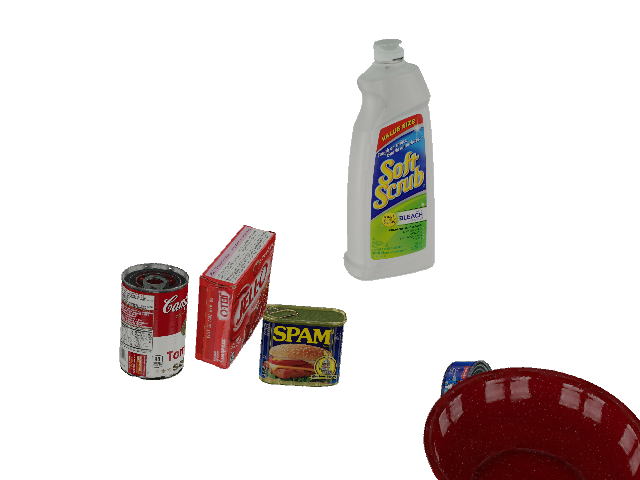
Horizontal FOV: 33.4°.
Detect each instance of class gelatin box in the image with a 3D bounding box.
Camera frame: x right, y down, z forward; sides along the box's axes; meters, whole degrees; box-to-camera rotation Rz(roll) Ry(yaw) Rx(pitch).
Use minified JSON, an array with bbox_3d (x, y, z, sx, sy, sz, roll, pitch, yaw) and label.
[{"bbox_3d":[-0.063,0.041,0.797,0.030,0.073,0.089,15,30,11],"label":"gelatin box"}]

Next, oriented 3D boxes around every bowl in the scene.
[{"bbox_3d":[0.154,0.164,0.769,0.162,0.055,0.162,-1,35,0],"label":"bowl"}]

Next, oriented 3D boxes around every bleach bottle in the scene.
[{"bbox_3d":[0.070,-0.087,1.139,0.102,0.251,0.068,-10,23,-13],"label":"bleach bottle"}]

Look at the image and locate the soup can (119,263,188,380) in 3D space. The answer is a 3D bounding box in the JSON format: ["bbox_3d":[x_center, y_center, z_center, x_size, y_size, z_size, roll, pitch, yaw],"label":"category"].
[{"bbox_3d":[-0.171,0.083,1.090,0.068,0.102,0.068,5,20,-2],"label":"soup can"}]

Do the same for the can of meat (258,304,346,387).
[{"bbox_3d":[-0.023,0.126,1.274,0.102,0.084,0.057,4,13,-3],"label":"can of meat"}]

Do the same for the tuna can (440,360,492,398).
[{"bbox_3d":[0.165,0.176,1.184,0.034,0.086,0.086,-4,-2,30],"label":"tuna can"}]
